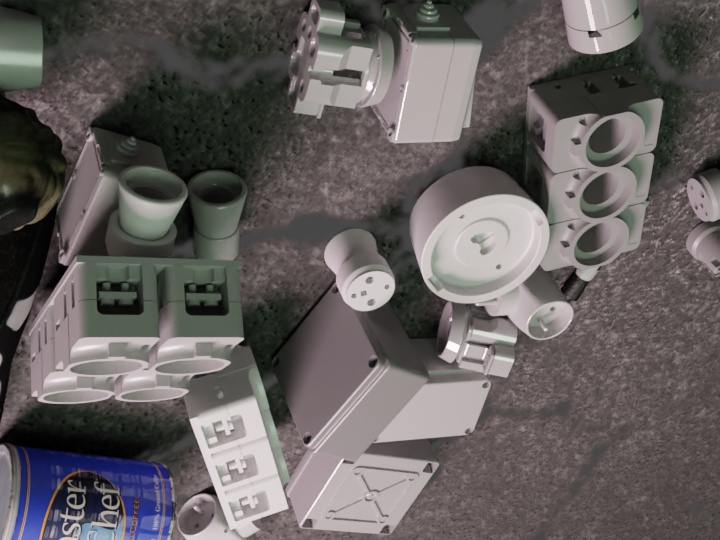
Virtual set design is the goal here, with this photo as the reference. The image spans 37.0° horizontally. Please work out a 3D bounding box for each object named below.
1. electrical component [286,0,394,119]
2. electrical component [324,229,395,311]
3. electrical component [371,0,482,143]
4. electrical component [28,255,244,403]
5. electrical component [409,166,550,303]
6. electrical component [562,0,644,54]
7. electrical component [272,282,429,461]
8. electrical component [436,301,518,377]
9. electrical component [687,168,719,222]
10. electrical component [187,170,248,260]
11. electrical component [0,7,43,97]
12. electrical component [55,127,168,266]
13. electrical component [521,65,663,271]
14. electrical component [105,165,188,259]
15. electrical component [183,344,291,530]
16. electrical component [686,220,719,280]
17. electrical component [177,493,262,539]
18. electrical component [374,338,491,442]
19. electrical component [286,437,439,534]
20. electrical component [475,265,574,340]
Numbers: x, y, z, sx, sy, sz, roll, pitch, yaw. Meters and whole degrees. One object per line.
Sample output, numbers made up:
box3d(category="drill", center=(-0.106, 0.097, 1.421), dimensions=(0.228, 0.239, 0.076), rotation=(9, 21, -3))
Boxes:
box3d(category="electrical component", center=(-0.012, -0.142, 0.739), dimensions=(0.057, 0.058, 0.078), rotation=(4, 126, -22))
box3d(category="electrical component", center=(0.000, 0.000, 0.864), dimensions=(0.045, 0.055, 0.045), rotation=(-12, 131, -14))
box3d(category="electrical component", center=(0.049, -0.145, 0.758), dimensions=(0.061, 0.061, 0.096), rotation=(-4, 129, -19))
box3d(category="electrical component", center=(-0.160, 0.048, 0.743), dimensions=(0.105, 0.060, 0.186), rotation=(2, 162, -26))
box3d(category="electrical component", center=(0.091, -0.033, 0.870), dimensions=(0.108, 0.060, 0.108), rotation=(-10, 131, -12))
box3d(category="electrical component", center=(0.173, -0.191, 0.777), dimensions=(0.055, 0.055, 0.047), rotation=(-25, 129, -1))
box3d(category="electrical component", center=(-0.011, 0.083, 0.894), dimensions=(0.056, 0.108, 0.108), rotation=(22, 117, -38))
box3d(category="electrical component", center=(0.101, 0.057, 0.946), dimensions=(0.057, 0.078, 0.058), rotation=(12, 125, -7))
box3d(category="electrical component", center=(0.323, -0.071, 0.946), dimensions=(0.055, 0.045, 0.045), rotation=(-20, 133, -5))
box3d(category="electrical component", center=(-0.107, -0.036, 0.801), dimensions=(0.044, 0.044, 0.065), rotation=(-8, 135, -16))
box3d(category="electrical component", center=(-0.240, -0.122, 0.670), dimensions=(0.077, 0.044, 0.079), rotation=(-1, 128, -21))
box3d(category="electrical component", center=(-0.167, -0.050, 0.748), dimensions=(0.061, 0.061, 0.096), rotation=(14, 122, -31))
box3d(category="electrical component", center=(0.185, -0.078, 0.871), dimensions=(0.089, 0.061, 0.150), rotation=(-13, 132, -12))
box3d(category="electrical component", center=(-0.140, -0.034, 0.699), dimensions=(0.045, 0.045, 0.055), rotation=(4, 127, -25))
box3d(category="electrical component", center=(-0.105, 0.133, 0.909), dimensions=(0.062, 0.089, 0.150), rotation=(-17, 133, -8))
box3d(category="electrical component", center=(0.330, -0.018, 0.992), dimensions=(0.040, 0.046, 0.040), rotation=(-12, 131, -13))
box3d(category="electrical component", center=(-0.120, 0.240, 1.025), dimensions=(0.079, 0.043, 0.077), rotation=(-32, 133, 5))
box3d(category="electrical component", center=(0.054, 0.109, 0.977), dimensions=(0.113, 0.057, 0.078), rotation=(-1, 128, -21))
box3d(category="electrical component", center=(0.002, 0.196, 1.029), dimensions=(0.109, 0.056, 0.108), rotation=(12, 122, -30))
box3d(category="electrical component", center=(0.131, 0.020, 0.920), dimensions=(0.079, 0.077, 0.043), rotation=(-3, 129, -20))
